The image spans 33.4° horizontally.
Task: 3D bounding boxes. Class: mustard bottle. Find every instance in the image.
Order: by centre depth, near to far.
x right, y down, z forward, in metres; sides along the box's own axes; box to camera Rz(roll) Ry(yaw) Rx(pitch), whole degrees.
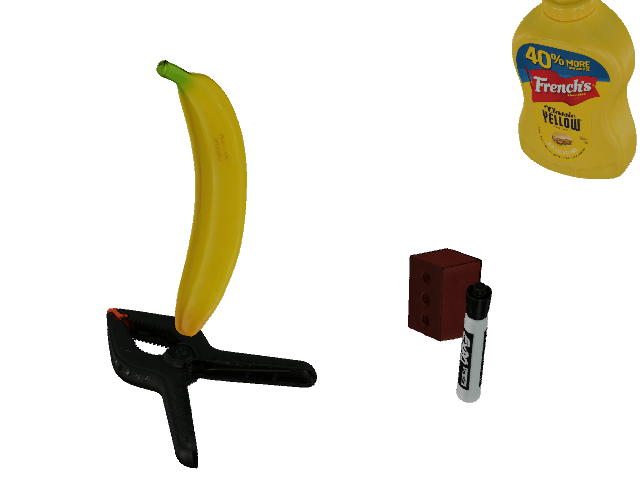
[{"bbox_3d":[0.202,-0.136,0.851,0.096,0.058,0.191,21,-33,31],"label":"mustard bottle"}]

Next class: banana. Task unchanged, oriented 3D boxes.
[{"bbox_3d":[-0.081,-0.033,0.746,0.069,0.198,0.037,-17,23,-35],"label":"banana"}]

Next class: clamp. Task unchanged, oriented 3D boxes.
[{"bbox_3d":[-0.119,0.116,0.997,0.164,0.036,0.210,-23,42,-37],"label":"clamp"}]

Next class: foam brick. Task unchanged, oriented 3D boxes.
[{"bbox_3d":[0.122,0.053,1.049,0.051,0.078,0.053,-11,19,-33],"label":"foam brick"}]

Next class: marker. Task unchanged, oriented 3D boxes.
[{"bbox_3d":[0.116,0.078,0.810,0.020,0.121,0.020,-1,42,1],"label":"marker"}]
